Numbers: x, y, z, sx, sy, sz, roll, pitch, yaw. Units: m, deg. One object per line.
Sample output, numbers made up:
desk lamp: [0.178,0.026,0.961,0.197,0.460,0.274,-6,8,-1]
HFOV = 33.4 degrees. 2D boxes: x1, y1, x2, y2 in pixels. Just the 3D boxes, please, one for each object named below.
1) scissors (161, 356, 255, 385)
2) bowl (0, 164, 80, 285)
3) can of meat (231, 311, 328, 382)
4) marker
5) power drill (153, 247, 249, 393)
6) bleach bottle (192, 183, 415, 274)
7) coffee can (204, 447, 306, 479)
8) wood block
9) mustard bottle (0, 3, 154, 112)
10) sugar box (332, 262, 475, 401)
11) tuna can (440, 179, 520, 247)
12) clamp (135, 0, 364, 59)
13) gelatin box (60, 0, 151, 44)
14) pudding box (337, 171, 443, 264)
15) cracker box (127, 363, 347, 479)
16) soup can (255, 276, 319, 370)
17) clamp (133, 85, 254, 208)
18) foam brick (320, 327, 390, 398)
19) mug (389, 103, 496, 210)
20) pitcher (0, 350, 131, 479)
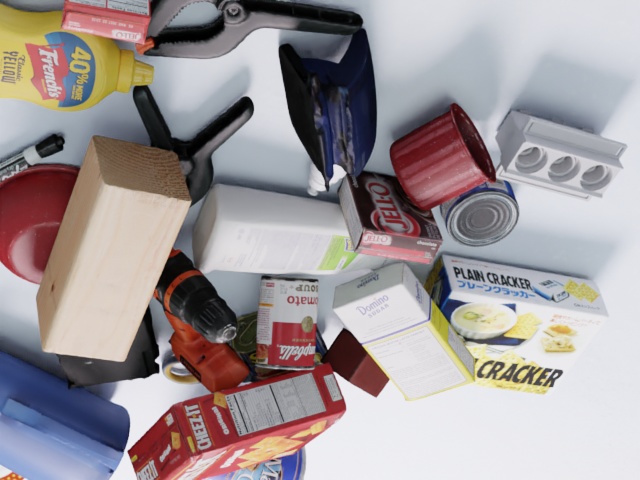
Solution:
scissors: [-0.117,0.177,1.350,0.096,0.016,0.201,-34,128,20]
bowl: [-0.282,-0.002,1.134,0.162,0.055,0.162,-5,133,-6]
can of meat: [-0.047,0.128,1.292,0.102,0.057,0.084,-18,135,7]
marker: [-0.312,-0.076,1.086,0.121,0.020,0.020,-25,131,12]
power drill: [-0.134,0.092,1.176,0.057,0.185,0.187,-35,141,-18]
bleach bottle: [-0.008,0.001,1.181,0.250,0.068,0.103,8,137,-21]
coffee can: [-0.103,0.289,1.396,0.140,0.103,0.103,21,125,-26]
wood block: [-0.210,0.011,1.064,0.090,0.091,0.206,11,123,-27]
mustard bottle: [-0.250,-0.167,0.988,0.191,0.058,0.096,6,125,-16]
sugar box: [0.099,0.108,1.227,0.093,0.048,0.176,-22,122,24]
tuna can: [0.180,-0.033,1.201,0.086,0.034,0.086,-5,132,-5]
clamp: [-0.072,-0.216,0.988,0.210,0.036,0.164,-26,131,16]
gelatin box: [-0.188,-0.210,0.938,0.073,0.089,0.030,8,129,-17]
pudding box: [0.072,-0.026,1.134,0.090,0.113,0.039,9,124,-18]
cracker box: [-0.096,0.226,1.253,0.213,0.072,0.164,-11,158,-34]
soup can: [-0.037,0.093,1.206,0.068,0.069,0.102,4,88,-14]
clamp: [-0.133,-0.089,1.093,0.120,0.039,0.172,5,134,-7]
foam brick: [0.049,0.150,1.296,0.051,0.053,0.078,-56,141,-3]
mug: [0.131,-0.080,1.120,0.082,0.093,0.117,-28,156,21]
pitcher: [-0.350,0.208,1.259,0.149,0.145,0.242,-40,123,23]
